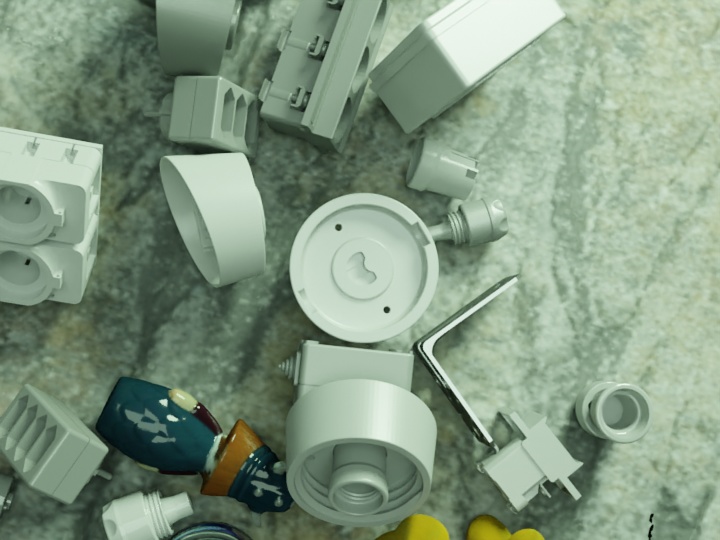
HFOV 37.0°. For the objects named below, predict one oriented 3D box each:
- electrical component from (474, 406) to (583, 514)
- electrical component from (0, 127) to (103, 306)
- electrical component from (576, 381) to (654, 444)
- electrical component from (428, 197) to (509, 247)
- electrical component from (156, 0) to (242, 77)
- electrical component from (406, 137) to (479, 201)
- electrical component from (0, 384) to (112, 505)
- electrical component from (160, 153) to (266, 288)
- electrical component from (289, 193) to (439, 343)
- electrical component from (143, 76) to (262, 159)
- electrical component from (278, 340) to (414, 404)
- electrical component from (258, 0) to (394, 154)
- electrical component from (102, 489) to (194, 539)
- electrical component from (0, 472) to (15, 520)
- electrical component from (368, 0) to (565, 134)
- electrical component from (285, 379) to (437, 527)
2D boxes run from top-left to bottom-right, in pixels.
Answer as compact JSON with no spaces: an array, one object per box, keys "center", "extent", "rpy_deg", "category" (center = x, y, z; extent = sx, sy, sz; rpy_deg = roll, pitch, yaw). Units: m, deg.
[{"center":[0.126,0.146,0.815],"extent":[0.064,0.042,0.081],"rpy_deg":[-39,91,-4],"category":"electrical component"},{"center":[-0.281,-0.043,0.745],"extent":[0.186,0.060,0.105],"rpy_deg":[10,128,-6],"category":"electrical component"},{"center":[0.192,0.107,0.818],"extent":[0.045,0.055,0.045],"rpy_deg":[0,86,-6],"category":"electrical component"},{"center":[0.081,-0.034,0.825],"extent":[0.061,0.035,0.035],"rpy_deg":[-15,88,-4],"category":"electrical component"},{"center":[-0.121,-0.188,0.781],"extent":[0.064,0.099,0.099],"rpy_deg":[12,85,-12],"category":"electrical component"},{"center":[0.063,-0.076,0.824],"extent":[0.046,0.040,0.040],"rpy_deg":[17,85,-10],"category":"electrical component"},{"center":[-0.209,0.130,0.768],"extent":[0.076,0.083,0.047],"rpy_deg":[40,81,-41],"category":"electrical component"},{"center":[-0.104,-0.037,0.775],"extent":[0.064,0.099,0.099],"rpy_deg":[-10,88,-13],"category":"electrical component"},{"center":[0.000,0.000,0.800],"extent":[0.108,0.060,0.108],"rpy_deg":[0,87,-6],"category":"electrical component"},{"center":[-0.123,-0.112,0.796],"extent":[0.077,0.066,0.047],"rpy_deg":[5,86,23],"category":"electrical component"},{"center":[-0.013,0.085,0.793],"extent":[0.096,0.062,0.061],"rpy_deg":[6,86,-6],"category":"electrical component"},{"center":[-0.026,-0.157,0.802],"extent":[0.063,0.078,0.121],"rpy_deg":[18,85,11],"category":"electrical component"},{"center":[-0.153,0.180,0.782],"extent":[0.062,0.043,0.043],"rpy_deg":[-20,89,-8],"category":"electrical component"},{"center":[-0.282,0.157,0.771],"extent":[0.065,0.044,0.044],"rpy_deg":[18,85,-10],"category":"electrical component"},{"center":[0.075,-0.161,0.784],"extent":[0.109,0.109,0.056],"rpy_deg":[-38,94,-23],"category":"electrical component"},{"center":[0.000,0.134,0.743],"extent":[0.108,0.060,0.108],"rpy_deg":[1,131,1],"category":"electrical component"}]
